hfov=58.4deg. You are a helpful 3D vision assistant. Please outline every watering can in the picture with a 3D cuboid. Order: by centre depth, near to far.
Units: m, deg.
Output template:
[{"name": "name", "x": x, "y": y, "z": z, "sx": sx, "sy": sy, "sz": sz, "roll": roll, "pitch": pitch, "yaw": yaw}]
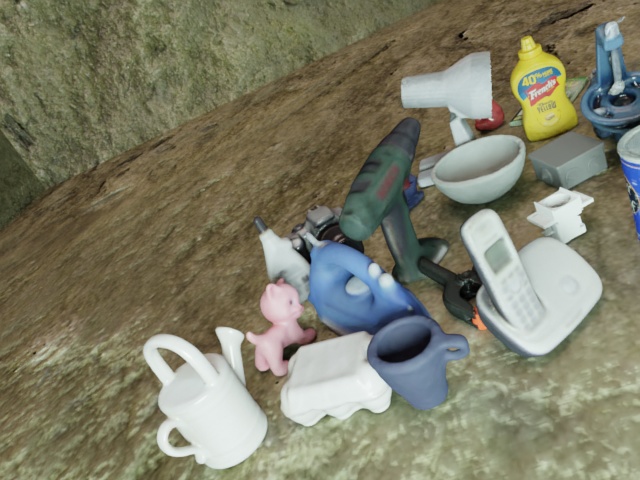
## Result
[{"name": "watering can", "x": -0.154, "y": 0.188, "z": 0.741, "sx": 0.100, "sy": 0.194, "sz": 0.173, "roll": -19, "pitch": 27, "yaw": 18}]

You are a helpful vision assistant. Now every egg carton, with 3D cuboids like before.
[{"name": "egg carton", "x": 0.023, "y": 0.177, "z": 0.732, "sx": 0.150, "sy": 0.069, "sz": 0.107, "roll": -18, "pitch": 27, "yaw": 19}]

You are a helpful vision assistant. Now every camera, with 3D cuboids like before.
[{"name": "camera", "x": 0.009, "y": 0.004, "z": 1.030, "sx": 0.143, "sy": 0.101, "sz": 0.136, "roll": -32, "pitch": 26, "yaw": -8}]

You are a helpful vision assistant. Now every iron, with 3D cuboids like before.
[{"name": "iron", "x": 0.065, "y": 0.065, "z": 0.813, "sx": 0.119, "sy": 0.142, "sz": 0.257, "roll": -38, "pitch": 27, "yaw": -19}]

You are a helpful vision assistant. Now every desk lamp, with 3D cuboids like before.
[{"name": "desk lamp", "x": 0.253, "y": -0.234, "z": 1.098, "sx": 0.202, "sy": 0.214, "sz": 0.118, "roll": -17, "pitch": 28, "yaw": 22}]

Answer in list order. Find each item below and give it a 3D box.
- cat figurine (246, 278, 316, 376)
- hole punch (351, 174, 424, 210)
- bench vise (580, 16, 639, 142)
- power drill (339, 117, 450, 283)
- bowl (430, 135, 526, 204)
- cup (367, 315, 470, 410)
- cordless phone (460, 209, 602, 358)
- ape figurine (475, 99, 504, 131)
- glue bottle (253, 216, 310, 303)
[{"name": "cat figurine", "x": -0.066, "y": 0.120, "z": 0.869, "sx": 0.067, "sy": 0.118, "sz": 0.128, "roll": -3, "pitch": 35, "yaw": 42}, {"name": "hole punch", "x": 0.131, "y": -0.097, "z": 1.108, "sx": 0.109, "sy": 0.091, "sz": 0.100, "roll": -42, "pitch": 29, "yaw": -26}, {"name": "bench vise", "x": 0.458, "y": -0.250, "z": 0.919, "sx": 0.121, "sy": 0.220, "sz": 0.207, "roll": -27, "pitch": 26, "yaw": 2}, {"name": "power drill", "x": 0.124, "y": -0.051, "z": 0.892, "sx": 0.075, "sy": 0.209, "sz": 0.230, "roll": -1, "pitch": 36, "yaw": 43}, {"name": "bowl", "x": 0.284, "y": -0.112, "z": 1.004, "sx": 0.167, "sy": 0.075, "sz": 0.167, "roll": -22, "pitch": 26, "yaw": 12}, {"name": "cup", "x": 0.124, "y": 0.147, "z": 0.660, "sx": 0.117, "sy": 0.095, "sz": 0.092, "roll": -12, "pitch": 30, "yaw": 30}, {"name": "cordless phone", "x": 0.238, "y": 0.027, "z": 0.662, "sx": 0.148, "sy": 0.185, "sz": 0.093, "roll": -39, "pitch": 28, "yaw": -22}, {"name": "ape figurine", "x": 0.351, "y": -0.283, "z": 1.234, "sx": 0.075, "sy": 0.092, "sz": 0.078, "roll": -1, "pitch": 37, "yaw": 44}, {"name": "glue bottle", "x": -0.066, "y": 0.032, "z": 0.968, "sx": 0.078, "sy": 0.173, "sz": 0.037, "roll": -31, "pitch": 26, "yaw": -6}]
